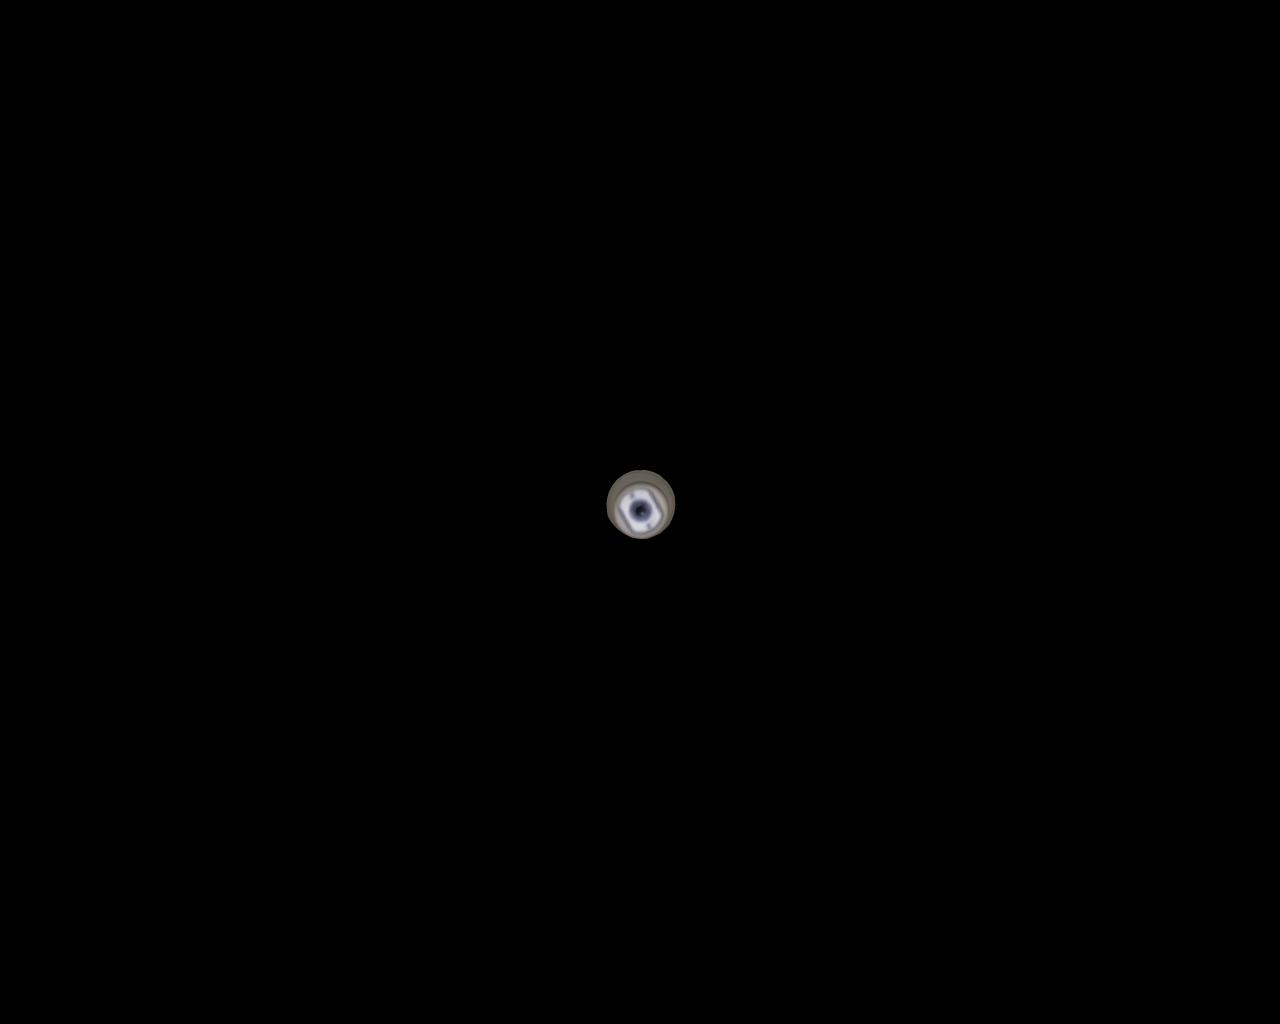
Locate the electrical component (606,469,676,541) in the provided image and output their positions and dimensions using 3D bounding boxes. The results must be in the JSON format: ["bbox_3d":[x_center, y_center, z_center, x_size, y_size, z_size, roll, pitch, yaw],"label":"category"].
[{"bbox_3d":[0.001,-0.003,0.650,0.044,0.044,0.065,0,4,0],"label":"electrical component"}]
